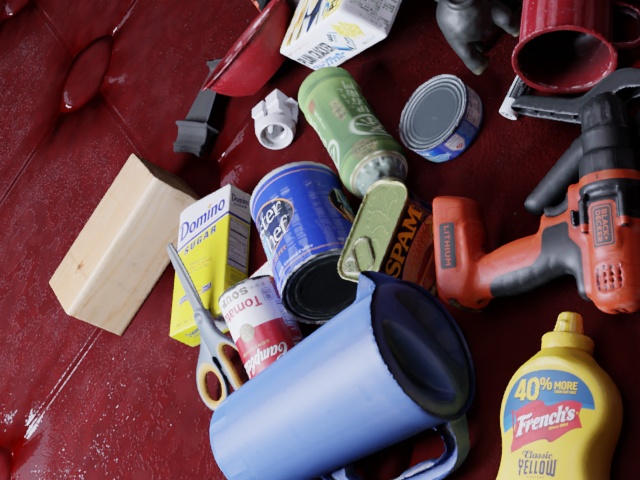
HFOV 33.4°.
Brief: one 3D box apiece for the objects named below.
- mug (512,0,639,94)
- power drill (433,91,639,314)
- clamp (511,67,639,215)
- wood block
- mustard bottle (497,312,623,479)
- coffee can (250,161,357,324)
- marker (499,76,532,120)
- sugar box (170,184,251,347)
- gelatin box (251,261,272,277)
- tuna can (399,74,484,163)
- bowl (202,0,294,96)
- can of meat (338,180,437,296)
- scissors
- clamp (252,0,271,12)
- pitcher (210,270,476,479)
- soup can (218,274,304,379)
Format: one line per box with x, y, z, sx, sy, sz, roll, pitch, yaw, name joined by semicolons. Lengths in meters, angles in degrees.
0.235;-0.192;0.964;0.117;0.093;0.081;1;59;16;mug
0.185;-0.020;0.902;0.188;0.057;0.184;-15;68;40;power drill
0.238;-0.108;0.936;0.172;0.039;0.120;-32;59;32;clamp
-0.249;0.005;1.378;0.206;0.090;0.091;-55;39;7;wood block
0.185;0.148;0.826;0.096;0.058;0.191;-10;60;44;mustard bottle
-0.007;0.001;1.096;0.103;0.102;0.140;-44;41;21;coffee can
0.207;-0.174;1.029;0.020;0.020;0.121;22;85;52;marker
-0.128;0.029;1.262;0.093;0.048;0.176;-27;51;34;sugar box
-0.049;0.060;1.166;0.089;0.030;0.073;-42;40;23;gelatin box
0.123;-0.122;1.080;0.086;0.033;0.086;-27;49;36;tuna can
-0.077;-0.233;1.330;0.162;0.055;0.162;-48;14;15;bowl
0.076;0.006;1.014;0.058;0.083;0.102;11;76;51;can of meat
-0.135;0.105;1.188;0.202;0.016;0.096;49;121;26;scissors
-0.015;-0.363;1.348;0.036;0.164;0.210;53;138;5;clamp
0.017;0.155;0.969;0.243;0.144;0.149;-36;32;34;pitcher
-0.056;0.095;1.093;0.069;0.068;0.102;-35;69;29;soup can
